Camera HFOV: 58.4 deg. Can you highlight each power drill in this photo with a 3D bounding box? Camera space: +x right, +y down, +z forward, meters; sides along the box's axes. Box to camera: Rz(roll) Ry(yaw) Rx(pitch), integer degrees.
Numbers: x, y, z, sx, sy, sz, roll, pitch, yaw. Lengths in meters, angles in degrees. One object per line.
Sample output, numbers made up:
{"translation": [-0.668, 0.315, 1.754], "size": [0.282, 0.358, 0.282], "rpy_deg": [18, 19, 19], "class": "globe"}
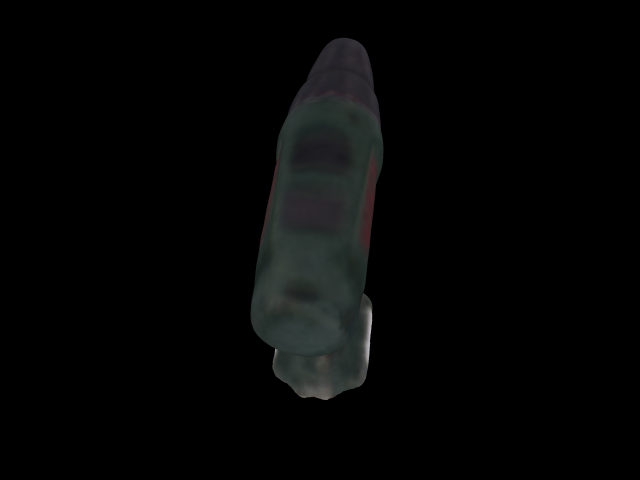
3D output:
{"translation": [0.004, 0.001, 0.400], "size": [0.075, 0.208, 0.229], "rpy_deg": [4, 43, 5], "class": "power drill"}
